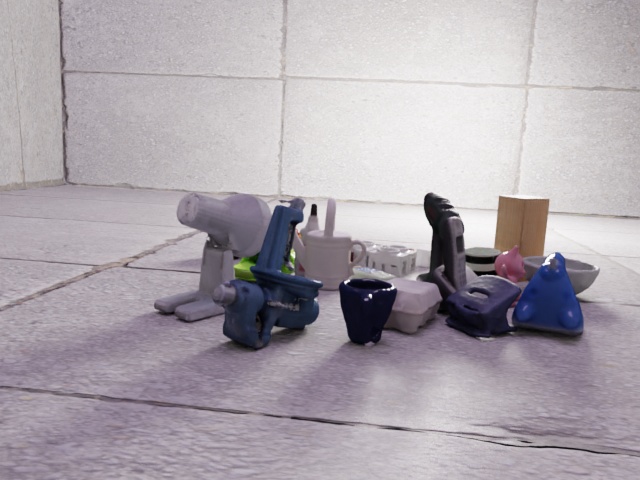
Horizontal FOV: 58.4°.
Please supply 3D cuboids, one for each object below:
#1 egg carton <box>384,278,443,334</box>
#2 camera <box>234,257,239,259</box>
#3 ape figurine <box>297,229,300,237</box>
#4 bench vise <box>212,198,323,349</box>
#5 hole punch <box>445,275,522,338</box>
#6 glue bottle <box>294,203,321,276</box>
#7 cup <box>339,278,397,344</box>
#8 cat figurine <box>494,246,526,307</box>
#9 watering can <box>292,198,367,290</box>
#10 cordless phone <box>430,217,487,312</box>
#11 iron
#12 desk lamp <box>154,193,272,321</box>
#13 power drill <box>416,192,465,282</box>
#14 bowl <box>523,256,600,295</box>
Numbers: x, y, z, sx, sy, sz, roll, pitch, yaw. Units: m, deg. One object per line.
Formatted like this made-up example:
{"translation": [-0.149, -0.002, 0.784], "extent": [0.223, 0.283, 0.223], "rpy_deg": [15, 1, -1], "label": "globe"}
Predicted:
{"translation": [0.151, 0.113, 1.017], "extent": [0.107, 0.069, 0.151], "rpy_deg": [7, 10, 26], "label": "egg carton"}
{"translation": [-0.175, 0.001, 1.507], "extent": [0.143, 0.101, 0.136], "rpy_deg": [-1, 10, -22], "label": "camera"}
{"translation": [-0.074, 0.012, 1.497], "extent": [0.075, 0.092, 0.078], "rpy_deg": [12, 13, 44], "label": "ape figurine"}
{"translation": [-0.067, 0.047, 0.884], "extent": [0.121, 0.220, 0.208], "rpy_deg": [6, 10, 21], "label": "bench vise"}
{"translation": [0.282, 0.112, 0.993], "extent": [0.101, 0.091, 0.108], "rpy_deg": [-2, 11, -28], "label": "hole punch"}
{"translation": [-0.019, 0.001, 1.330], "extent": [0.078, 0.173, 0.037], "rpy_deg": [3, 9, 0], "label": "glue bottle"}
{"translation": [0.072, 0.117, 0.889], "extent": [0.091, 0.095, 0.118], "rpy_deg": [4, 9, 5], "label": "cup"}
{"translation": [0.395, 0.070, 1.208], "extent": [0.067, 0.118, 0.128], "rpy_deg": [8, 10, 28], "label": "cat figurine"}
{"translation": [0.011, 0.005, 1.251], "extent": [0.173, 0.194, 0.100], "rpy_deg": [0, 10, -16], "label": "watering can"}
{"translation": [0.275, 0.045, 1.110], "extent": [0.093, 0.185, 0.148], "rpy_deg": [8, 11, 31], "label": "cordless phone"}
{"translation": [0.428, 0.084, 1.056], "extent": [0.118, 0.141, 0.259], "rpy_deg": [7, 10, 24], "label": "iron"}
{"translation": [-0.188, 0.019, 1.040], "extent": [0.117, 0.213, 0.204], "rpy_deg": [9, 11, 34], "label": "desk lamp"}
{"translation": [0.269, 0.001, 1.312], "extent": [0.075, 0.208, 0.229], "rpy_deg": [2, 9, -4], "label": "power drill"}
{"translation": [0.534, 0.086, 1.285], "extent": [0.167, 0.075, 0.167], "rpy_deg": [3, 9, 0], "label": "bowl"}
